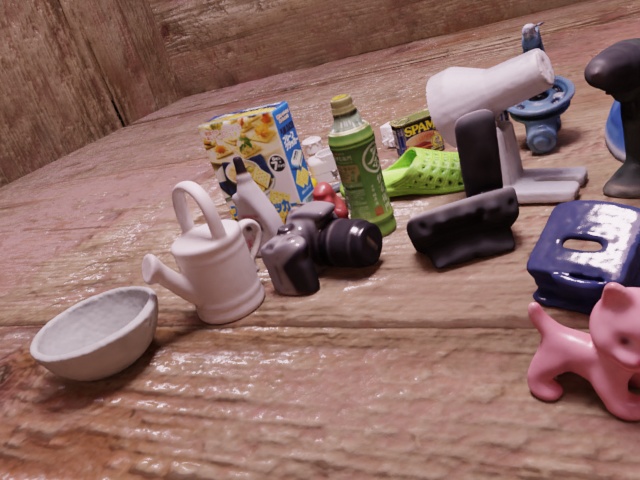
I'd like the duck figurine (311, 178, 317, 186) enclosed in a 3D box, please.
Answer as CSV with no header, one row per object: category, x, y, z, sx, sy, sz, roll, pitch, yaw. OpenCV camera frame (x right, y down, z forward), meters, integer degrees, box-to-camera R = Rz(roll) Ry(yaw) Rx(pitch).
duck figurine,-0.051,-0.132,1.172,0.077,0.086,0.104,-17,23,1

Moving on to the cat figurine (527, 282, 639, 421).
cat figurine,0.232,0.078,0.467,0.127,0.118,0.067,3,31,40

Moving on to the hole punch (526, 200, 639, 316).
hole punch,0.282,0.017,0.600,0.101,0.091,0.108,-34,28,-34

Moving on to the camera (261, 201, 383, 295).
camera,0.007,0.003,0.812,0.136,0.101,0.143,3,30,39

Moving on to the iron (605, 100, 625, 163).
iron,0.525,-0.239,0.937,0.118,0.142,0.259,2,30,37

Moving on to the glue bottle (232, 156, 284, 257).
glue bottle,-0.108,-0.054,0.928,0.078,0.173,0.037,-4,27,28

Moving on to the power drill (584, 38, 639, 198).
power drill,0.420,-0.169,0.768,0.075,0.209,0.230,7,33,44

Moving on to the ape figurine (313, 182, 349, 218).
ape figurine,0.011,-0.051,0.940,0.077,0.092,0.076,2,30,38

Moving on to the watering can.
watering can,-0.156,0.014,0.784,0.100,0.194,0.173,-3,27,30

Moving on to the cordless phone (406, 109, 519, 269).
cordless phone,0.176,-0.069,0.746,0.147,0.185,0.094,-18,23,-1

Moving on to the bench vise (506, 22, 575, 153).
bench vise,0.383,-0.287,1.043,0.121,0.220,0.207,-14,24,9

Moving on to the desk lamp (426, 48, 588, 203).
desk lamp,0.278,-0.168,0.861,0.202,0.214,0.118,1,29,36

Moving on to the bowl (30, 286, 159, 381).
bowl,-0.285,0.134,0.759,0.167,0.075,0.167,-15,23,7
